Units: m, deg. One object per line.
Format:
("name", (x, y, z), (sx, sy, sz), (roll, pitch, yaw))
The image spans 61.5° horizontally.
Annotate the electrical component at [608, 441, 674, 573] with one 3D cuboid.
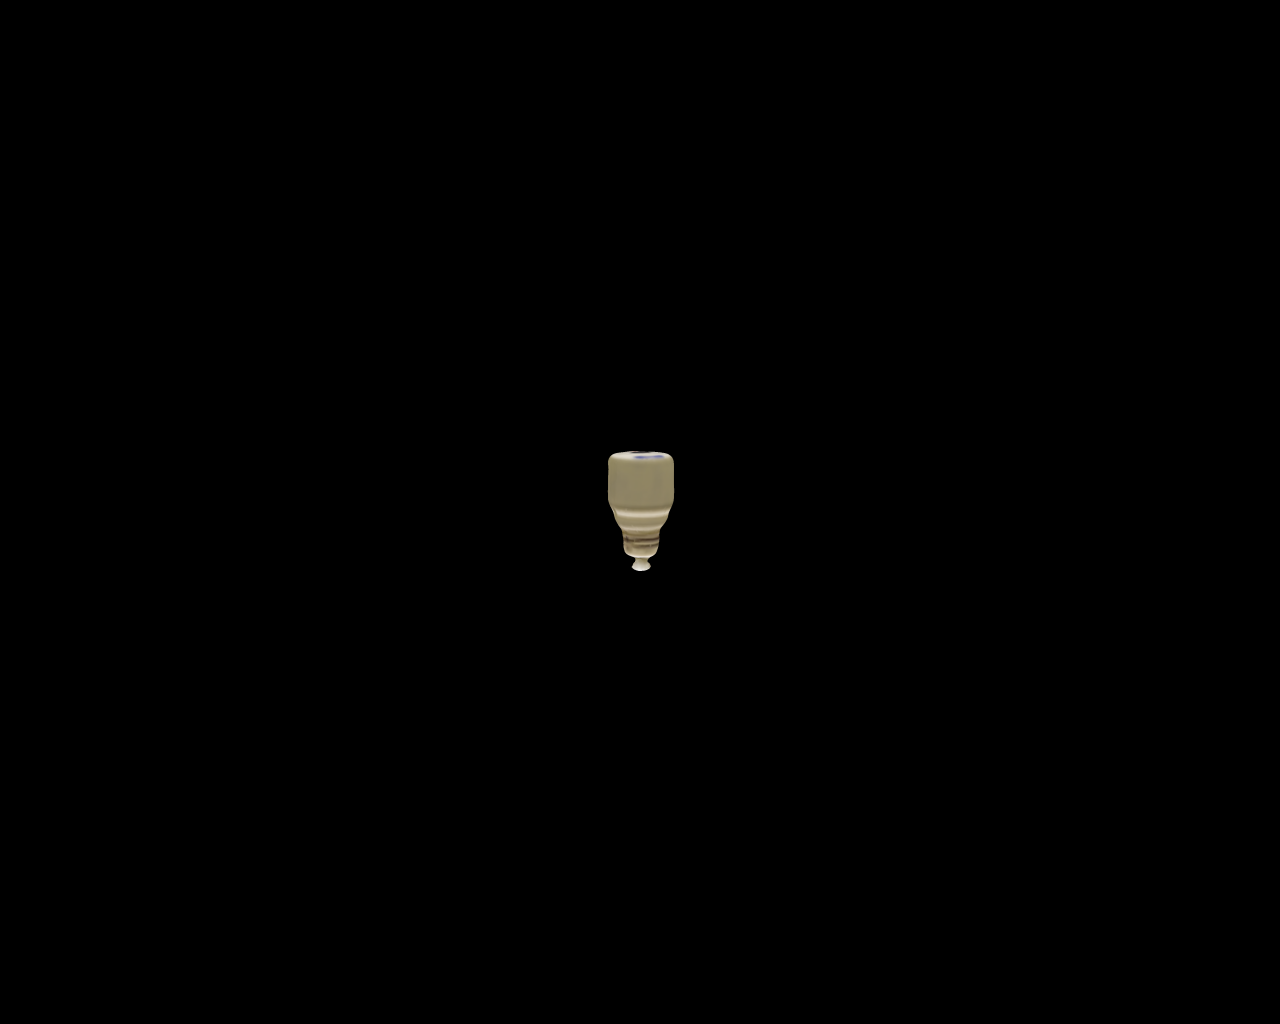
("electrical component", (0.001, -0.003, 0.650), (0.040, 0.078, 0.040), (0, 9, 0))
